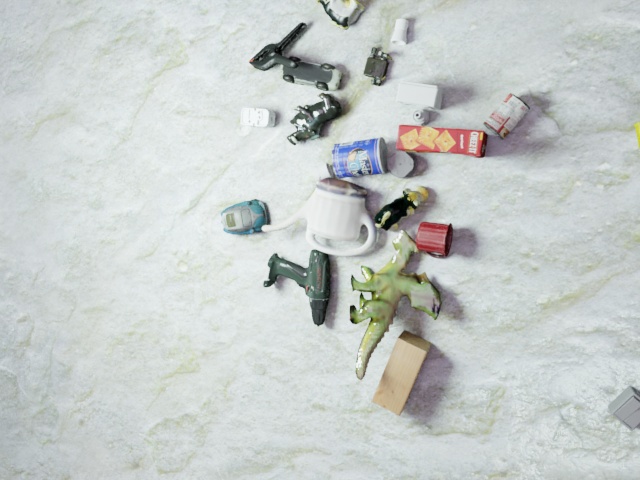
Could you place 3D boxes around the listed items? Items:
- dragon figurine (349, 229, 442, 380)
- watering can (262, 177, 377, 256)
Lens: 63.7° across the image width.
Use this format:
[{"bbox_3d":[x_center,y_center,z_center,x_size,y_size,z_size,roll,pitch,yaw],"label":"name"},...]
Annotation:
[{"bbox_3d":[0.213,0.175,1.429,0.242,0.415,0.121,-4,-14,17],"label":"dragon figurine"},{"bbox_3d":[0.005,-0.076,1.513,0.348,0.222,0.105,13,11,11],"label":"watering can"}]
